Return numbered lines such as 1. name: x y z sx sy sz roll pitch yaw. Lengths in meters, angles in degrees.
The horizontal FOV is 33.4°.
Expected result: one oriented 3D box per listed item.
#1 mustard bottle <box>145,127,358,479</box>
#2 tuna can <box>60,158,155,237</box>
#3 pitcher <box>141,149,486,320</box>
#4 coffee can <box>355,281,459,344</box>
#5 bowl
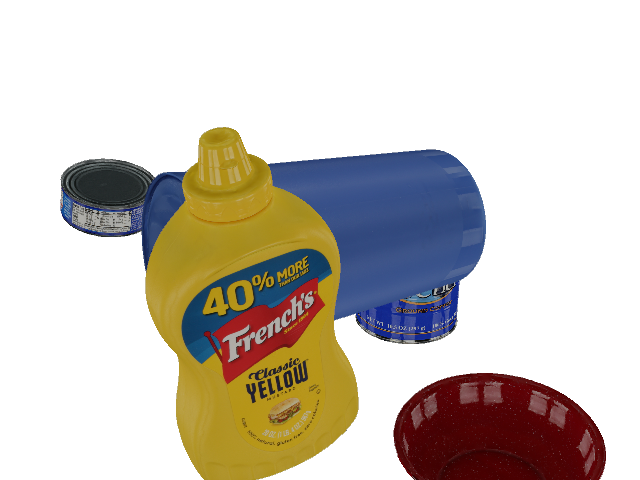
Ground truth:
1. mustard bottle: -0.035 0.031 0.526 0.096 0.191 0.058 -20 37 -17
2. tuna can: -0.190 -0.038 0.960 0.086 0.034 0.086 8 32 -5
3. pitcher: -0.006 0.002 0.799 0.242 0.145 0.149 -11 36 -30
4. coffee can: 0.087 0.015 1.039 0.103 0.140 0.103 1 26 0
5. bowl: 0.137 0.174 0.834 0.162 0.055 0.162 0 32 0
